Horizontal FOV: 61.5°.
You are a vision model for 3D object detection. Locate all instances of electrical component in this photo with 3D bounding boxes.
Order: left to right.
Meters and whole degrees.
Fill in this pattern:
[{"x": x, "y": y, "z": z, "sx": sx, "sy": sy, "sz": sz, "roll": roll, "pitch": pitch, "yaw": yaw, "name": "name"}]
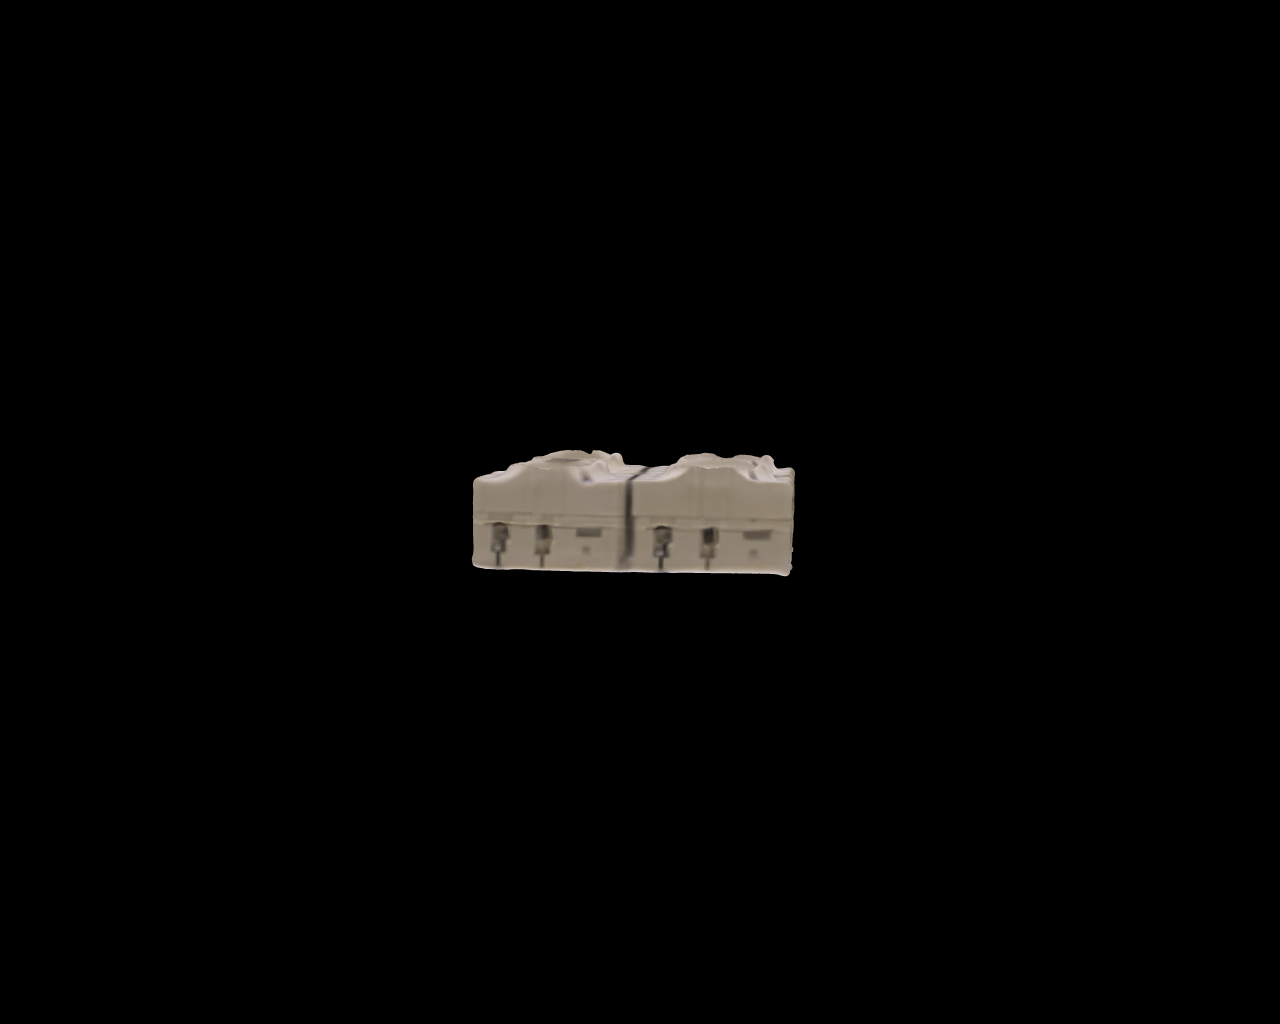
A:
[{"x": 0.001, "y": -0.003, "z": 0.650, "sx": 0.186, "sy": 0.060, "sz": 0.105, "roll": 1, "pitch": 8, "yaw": 9, "name": "electrical component"}]
